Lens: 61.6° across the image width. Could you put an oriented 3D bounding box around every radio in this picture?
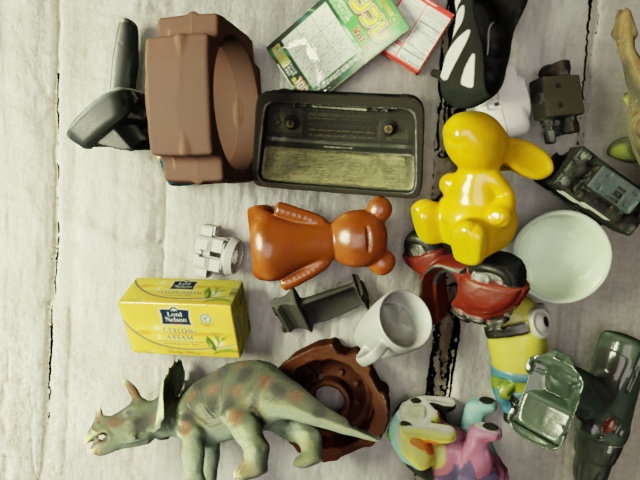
[{"bbox_3d":[0.028,-0.134,0.730,0.230,0.073,0.131,5,108,7],"label":"radio"}]

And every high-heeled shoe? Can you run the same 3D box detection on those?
[{"bbox_3d":[0.221,-0.270,0.645,0.086,0.145,0.248,30,100,-26],"label":"high-heeled shoe"}]

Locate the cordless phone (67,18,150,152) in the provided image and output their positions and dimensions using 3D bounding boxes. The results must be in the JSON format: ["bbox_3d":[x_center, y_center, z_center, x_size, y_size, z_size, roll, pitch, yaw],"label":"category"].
[{"bbox_3d":[-0.277,-0.215,0.738,0.089,0.146,0.184,8,99,-1],"label":"cordless phone"}]

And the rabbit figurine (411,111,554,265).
[{"bbox_3d":[0.201,-0.075,0.657,0.162,0.122,0.173,-18,115,-13],"label":"rabbit figurine"}]

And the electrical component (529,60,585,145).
[{"bbox_3d":[0.304,-0.177,0.693,0.078,0.045,0.102,-15,93,-18],"label":"electrical component"}]

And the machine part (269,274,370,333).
[{"bbox_3d":[0.002,0.092,0.776,0.139,0.039,0.084,-16,127,2],"label":"machine part"}]

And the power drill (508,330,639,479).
[{"bbox_3d":[0.335,0.225,0.685,0.207,0.086,0.232,16,93,-31],"label":"power drill"}]

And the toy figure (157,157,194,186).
[{"bbox_3d":[-0.208,-0.157,0.780,0.058,0.064,0.154,-5,91,47],"label":"toy figure"}]

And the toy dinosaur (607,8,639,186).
[{"bbox_3d":[0.453,-0.054,0.618,0.105,0.198,0.471,-30,91,10],"label":"toy dinosaur"}]

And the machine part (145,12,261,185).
[{"bbox_3d":[-0.143,-0.173,0.695,0.087,0.201,0.201,-1,97,11],"label":"machine part"}]

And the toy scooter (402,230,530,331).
[{"bbox_3d":[0.186,0.069,0.720,0.184,0.075,0.135,21,116,41],"label":"toy scooter"}]

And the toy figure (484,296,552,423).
[{"bbox_3d":[0.269,0.163,0.732,0.089,0.082,0.180,0,99,7],"label":"toy figure"}]

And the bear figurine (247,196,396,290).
[{"bbox_3d":[-0.001,-0.001,0.752,0.196,0.132,0.120,-9,97,-9],"label":"bear figurine"}]

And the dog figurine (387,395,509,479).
[{"bbox_3d":[0.193,0.340,0.753,0.192,0.108,0.219,-2,99,8],"label":"dog figurine"}]

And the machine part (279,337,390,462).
[{"bbox_3d":[0.015,0.231,0.791,0.179,0.056,0.179,1,96,10],"label":"machine part"}]

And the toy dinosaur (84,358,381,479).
[{"bbox_3d":[-0.119,0.233,0.743,0.405,0.131,0.192,-20,68,16],"label":"toy dinosaur"}]

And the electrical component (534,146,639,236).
[{"bbox_3d":[0.343,-0.062,0.668,0.115,0.134,0.058,34,101,2],"label":"electrical component"}]

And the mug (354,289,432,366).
[{"bbox_3d":[0.087,0.131,0.735,0.081,0.107,0.109,38,60,-2],"label":"mug"}]

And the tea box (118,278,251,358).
[{"bbox_3d":[-0.195,0.113,0.789,0.170,0.068,0.098,0,120,11],"label":"tea box"}]
